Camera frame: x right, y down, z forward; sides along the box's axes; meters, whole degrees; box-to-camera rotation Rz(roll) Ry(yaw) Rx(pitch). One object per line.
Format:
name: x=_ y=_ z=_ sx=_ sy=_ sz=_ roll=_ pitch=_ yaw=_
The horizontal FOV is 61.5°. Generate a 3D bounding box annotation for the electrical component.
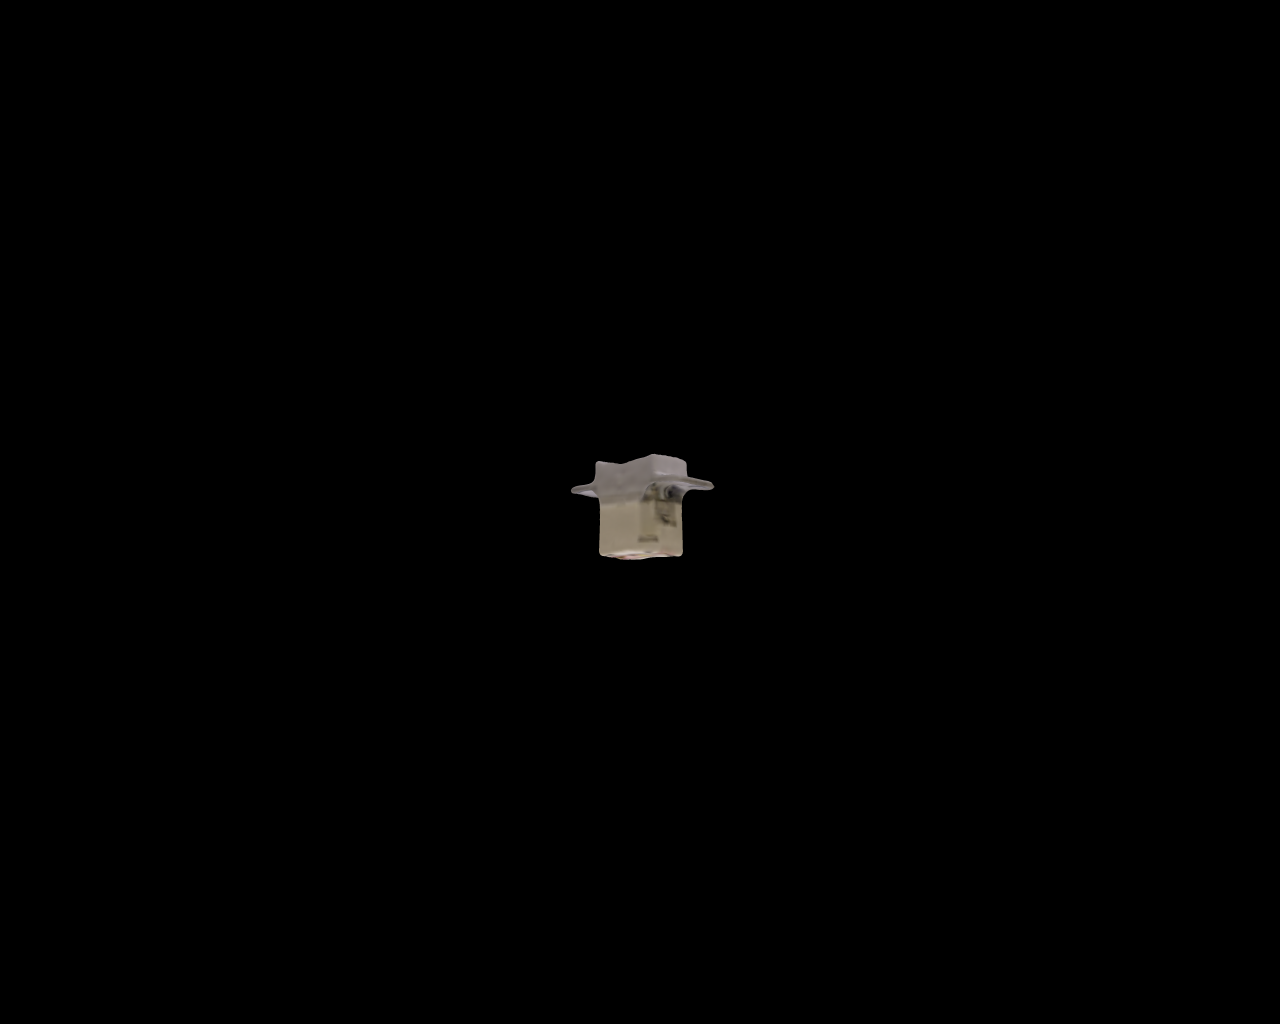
electrical component: x=0.001 y=-0.003 z=0.650 sx=0.081 sy=0.063 sz=0.042 roll=-5 pitch=-9 yaw=36
